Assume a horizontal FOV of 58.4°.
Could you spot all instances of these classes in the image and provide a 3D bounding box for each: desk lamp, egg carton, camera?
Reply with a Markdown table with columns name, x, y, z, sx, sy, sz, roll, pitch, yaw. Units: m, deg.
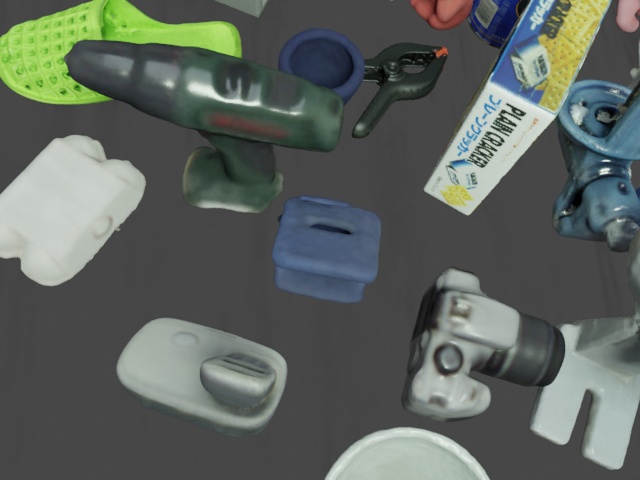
| name | x | y | z | sx | sy | sz | roll | pitch | yaw |
| --- | --- | --- | --- | --- | --- | --- | --- | --- | --- |
| desk lamp | 0.304 | 0.094 | 0.512 | 0.118 | 0.213 | 0.203 | 24 | 70 | 3 |
| egg carton | -0.254 | -0.031 | 0.578 | 0.107 | 0.069 | 0.150 | 32 | 71 | 6 |
| camera | 0.161 | 0.109 | 0.553 | 0.137 | 0.101 | 0.143 | 17 | 70 | 1 |

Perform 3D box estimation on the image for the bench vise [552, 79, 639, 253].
| name | x | y | z | sx | sy | sz | roll | pitch | yaw |
| --- | --- | --- | --- | --- | --- | --- | --- | --- | --- |
| bench vise | 0.320 | -0.101 | 0.580 | 0.121 | 0.220 | 0.207 | -11 | 72 | -9 |

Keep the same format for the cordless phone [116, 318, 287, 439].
| name | x | y | z | sx | sy | sz | roll | pitch | yaw |
| --- | --- | --- | --- | --- | --- | --- | --- | --- | --- |
| cordless phone | -0.101 | 0.107 | 0.482 | 0.147 | 0.185 | 0.094 | 15 | 70 | 0 |

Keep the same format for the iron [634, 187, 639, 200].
| name | x | y | z | sx | sy | sz | roll | pitch | yaw |
| --- | --- | --- | --- | --- | --- | --- | --- | --- | --- |
| iron | 0.467 | -0.069 | 0.625 | 0.259 | 0.141 | 0.118 | -33 | 76 | -15 |

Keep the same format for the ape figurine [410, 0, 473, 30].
| name | x | y | z | sx | sy | sz | roll | pitch | yaw |
| --- | --- | --- | --- | --- | --- | --- | --- | --- | --- |
| ape figurine | 0.157 | -0.308 | 0.705 | 0.076 | 0.092 | 0.078 | 10 | 70 | -2 |

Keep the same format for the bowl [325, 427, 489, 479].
| name | x | y | z | sx | sy | sz | roll | pitch | yaw |
| --- | --- | --- | --- | --- | --- | --- | --- | --- | --- |
| bowl | 0.072 | 0.253 | 0.506 | 0.167 | 0.075 | 0.167 | 2 | 70 | -5 |

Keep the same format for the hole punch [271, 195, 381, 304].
| name | x | y | z | sx | sy | sz | roll | pitch | yaw |
| --- | --- | --- | --- | --- | --- | --- | --- | --- | --- |
| hole punch | 0.005 | 0.002 | 0.580 | 0.108 | 0.091 | 0.101 | 10 | 70 | -2 |

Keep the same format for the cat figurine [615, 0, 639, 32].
| name | x | y | z | sx | sy | sz | roll | pitch | yaw |
| --- | --- | --- | --- | --- | --- | --- | --- | --- | --- |
| cat figurine | 0.417 | -0.335 | 0.727 | 0.127 | 0.118 | 0.067 | 44 | 72 | 10 |

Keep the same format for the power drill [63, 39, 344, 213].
| name | x | y | z | sx | sy | sz | roll | pitch | yaw |
| --- | --- | --- | --- | --- | --- | --- | --- | --- | --- |
| power drill | -0.097 | -0.102 | 0.545 | 0.229 | 0.208 | 0.075 | 5 | 70 | -4 |

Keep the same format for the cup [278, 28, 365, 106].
| name | x | y | z | sx | sy | sz | roll | pitch | yaw |
| --- | --- | --- | --- | --- | --- | --- | --- | --- | --- |
| cup | -0.001 | -0.158 | 0.635 | 0.091 | 0.095 | 0.118 | 2 | 70 | -5 |

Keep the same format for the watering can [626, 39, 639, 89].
| name | x | y | z | sx | sy | sz | roll | pitch | yaw |
| --- | --- | --- | --- | --- | --- | --- | --- | --- | --- |
| watering can | 0.435 | -0.183 | 0.634 | 0.172 | 0.194 | 0.101 | 33 | 71 | 7 |
